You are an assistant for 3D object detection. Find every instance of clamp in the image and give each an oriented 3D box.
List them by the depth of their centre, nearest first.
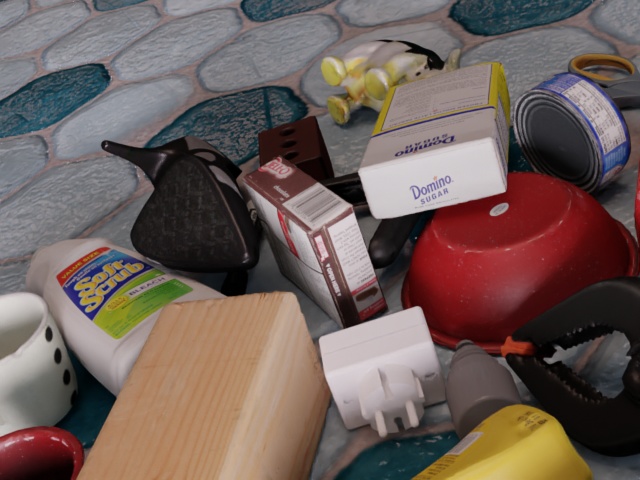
[{"bbox_3d":[0.176,0.077,0.534,0.210,0.036,0.164,-6,74,52],"label":"clamp"},{"bbox_3d":[0.070,-0.037,0.812,0.171,0.039,0.120,-27,43,-14],"label":"clamp"}]

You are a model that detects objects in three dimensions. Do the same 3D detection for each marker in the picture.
[{"bbox_3d":[-0.058,0.008,0.836,0.020,0.020,0.121,-11,33,15],"label":"marker"}]

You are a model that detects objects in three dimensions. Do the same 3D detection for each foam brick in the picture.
[{"bbox_3d":[-0.018,-0.059,0.883,0.053,0.051,0.078,-18,32,5],"label":"foam brick"}]

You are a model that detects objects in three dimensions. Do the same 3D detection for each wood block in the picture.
[{"bbox_3d":[-0.066,0.129,0.587,0.091,0.090,0.206,-7,34,20],"label":"wood block"}]

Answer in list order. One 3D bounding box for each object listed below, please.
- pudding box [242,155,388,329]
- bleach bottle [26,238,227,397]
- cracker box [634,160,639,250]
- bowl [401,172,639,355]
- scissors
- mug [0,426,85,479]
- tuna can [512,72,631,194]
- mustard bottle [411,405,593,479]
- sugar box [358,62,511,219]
[{"bbox_3d":[-0.005,0.001,0.747,0.039,0.090,0.114,-30,33,-13],"label":"pudding box"},{"bbox_3d":[-0.158,0.051,0.788,0.102,0.068,0.251,-33,31,-27],"label":"bleach bottle"},{"bbox_3d":[0.313,-0.058,0.668,0.214,0.072,0.164,-4,36,25],"label":"cracker box"},{"bbox_3d":[0.125,0.002,0.703,0.162,0.055,0.162,-15,31,9],"label":"bowl"},{"bbox_3d":[0.246,-0.105,0.833,0.096,0.016,0.202,-28,32,-9],"label":"scissors"},{"bbox_3d":[-0.161,0.172,0.584,0.093,0.081,0.117,-5,35,24],"label":"mug"},{"bbox_3d":[0.179,-0.076,0.761,0.033,0.086,0.086,-32,33,-20],"label":"tuna can"},{"bbox_3d":[0.033,0.152,0.502,0.191,0.058,0.096,-31,-7,-15],"label":"mustard bottle"},{"bbox_3d":[0.087,-0.075,0.765,0.093,0.048,0.176,-12,25,17],"label":"sugar box"}]
